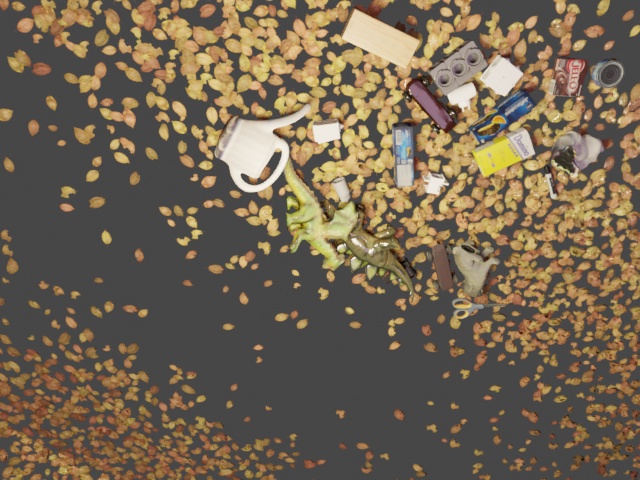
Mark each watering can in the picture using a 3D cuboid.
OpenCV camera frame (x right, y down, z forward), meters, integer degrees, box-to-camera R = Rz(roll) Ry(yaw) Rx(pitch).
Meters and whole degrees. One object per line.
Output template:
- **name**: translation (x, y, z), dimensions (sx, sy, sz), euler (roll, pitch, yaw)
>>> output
- **watering can**: translation (-0.190, -0.316, 1.610), dimensions (0.223, 0.106, 0.343), euler (28, 108, -11)

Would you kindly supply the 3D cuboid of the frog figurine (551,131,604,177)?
- **frog figurine**: translation (0.827, -0.292, 1.656), dimensions (0.161, 0.122, 0.136), euler (-38, 105, -23)

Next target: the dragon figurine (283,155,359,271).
- **dragon figurine**: translation (0.005, -0.085, 1.690), dimensions (0.243, 0.124, 0.405), euler (-2, 107, 6)
